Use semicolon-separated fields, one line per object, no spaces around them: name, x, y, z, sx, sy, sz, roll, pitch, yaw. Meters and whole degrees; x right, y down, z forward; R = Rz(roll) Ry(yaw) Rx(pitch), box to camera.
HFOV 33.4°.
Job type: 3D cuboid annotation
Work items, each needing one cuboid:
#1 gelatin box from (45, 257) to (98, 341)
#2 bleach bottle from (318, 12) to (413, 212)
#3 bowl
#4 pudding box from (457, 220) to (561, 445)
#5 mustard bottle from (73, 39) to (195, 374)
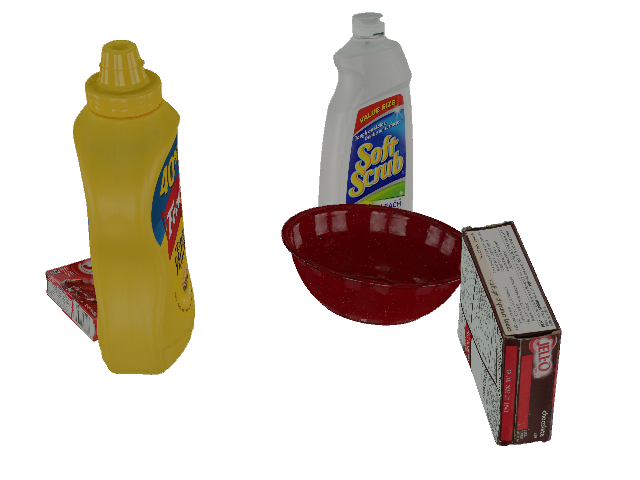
gelatin box;-0.199;0.048;0.979;0.073;0.030;0.089;-19;40;-37
bleach bottle;0.041;-0.096;1.054;0.102;0.251;0.068;-9;24;-17
bowl;0.045;0.025;0.873;0.162;0.055;0.162;6;23;-3
pudding box;0.115;0.056;0.663;0.039;0.090;0.113;-7;36;-5
mustard bottle;-0.107;-0.023;0.615;0.058;0.192;0.096;2;33;3
